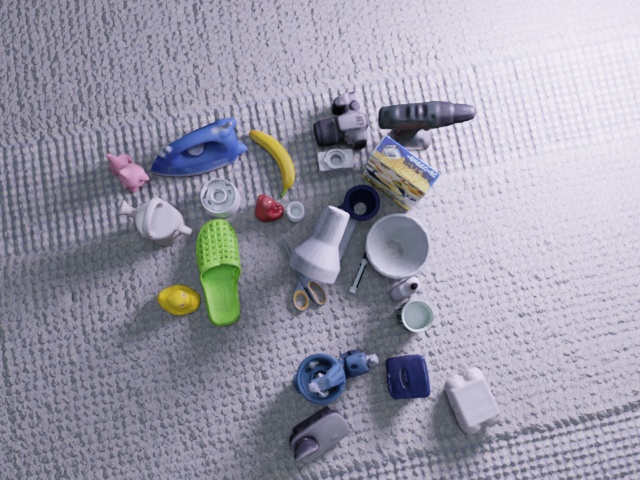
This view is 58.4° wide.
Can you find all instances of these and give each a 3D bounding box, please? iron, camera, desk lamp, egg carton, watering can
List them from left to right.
[{"bbox_3d":[-0.403,-0.048,1.393,0.173,0.194,0.101,-3,82,-2],"label":"watering can"},{"bbox_3d":[-0.322,-0.234,1.447,0.258,0.141,0.118,-23,84,-5],"label":"iron"},{"bbox_3d":[0.013,0.005,1.391,0.118,0.213,0.203,24,82,2],"label":"desk lamp"},{"bbox_3d":[0.051,-0.306,1.490,0.137,0.101,0.143,-12,83,-3],"label":"camera"},{"bbox_3d":[0.377,0.400,1.423,0.107,0.069,0.150,-24,84,-5],"label":"egg carton"}]

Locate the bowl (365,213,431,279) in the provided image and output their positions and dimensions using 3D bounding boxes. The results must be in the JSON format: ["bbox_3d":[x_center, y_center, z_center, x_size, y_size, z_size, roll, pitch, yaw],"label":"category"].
[{"bbox_3d":[0.195,0.019,1.465,0.167,0.074,0.167,0,82,-2],"label":"bowl"}]

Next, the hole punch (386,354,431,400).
[{"bbox_3d":[0.216,0.341,1.415,0.101,0.091,0.109,-8,83,-3],"label":"hole punch"}]

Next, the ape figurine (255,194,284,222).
[{"bbox_3d":[-0.133,-0.085,1.459,0.076,0.092,0.078,-29,84,-5],"label":"ape figurine"}]

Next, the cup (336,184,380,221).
[{"bbox_3d":[0.092,-0.084,1.465,0.118,0.095,0.092,-19,83,-4],"label":"cup"}]

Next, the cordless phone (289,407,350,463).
[{"bbox_3d":[-0.001,0.469,1.343,0.147,0.185,0.094,-36,85,-6],"label":"cordless phone"}]

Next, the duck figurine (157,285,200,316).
[{"bbox_3d":[-0.356,0.148,1.423,0.104,0.086,0.077,7,82,-1],"label":"duck figurine"}]

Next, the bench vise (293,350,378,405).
[{"bbox_3d":[0.031,0.306,1.348,0.207,0.219,0.121,-37,85,-6],"label":"bench vise"}]

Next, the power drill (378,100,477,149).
[{"bbox_3d":[0.255,-0.293,1.441,0.229,0.208,0.076,-1,82,-2],"label":"power drill"}]

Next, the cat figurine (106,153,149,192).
[{"bbox_3d":[-0.487,-0.173,1.445,0.128,0.117,0.067,42,83,4],"label":"cat figurine"}]

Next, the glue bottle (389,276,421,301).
[{"bbox_3d":[0.217,0.117,1.403,0.078,0.173,0.037,-31,84,-5],"label":"glue bottle"}]
